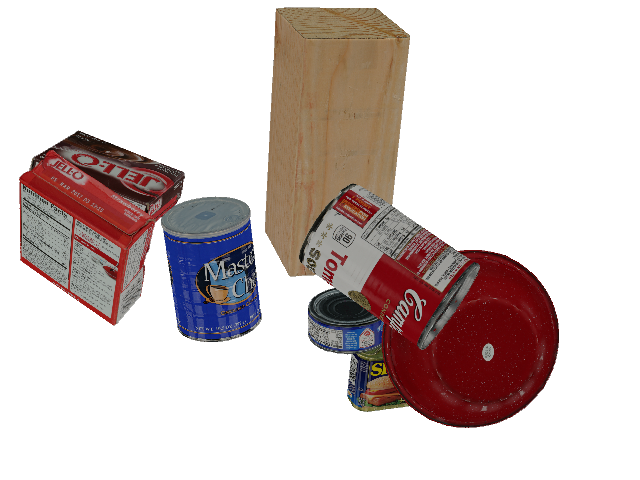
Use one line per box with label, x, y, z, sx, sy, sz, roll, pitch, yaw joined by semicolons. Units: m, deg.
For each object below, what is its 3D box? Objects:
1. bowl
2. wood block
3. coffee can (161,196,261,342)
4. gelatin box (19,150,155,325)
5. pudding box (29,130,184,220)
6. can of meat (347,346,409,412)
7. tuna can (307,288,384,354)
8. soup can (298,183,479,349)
bowl;0.137;0.091;0.925;0.162;0.162;0.055;0;6;-6
wood block;0.010;-0.083;0.897;0.090;0.206;0.091;-4;28;-16
coffee can;-0.126;0.033;1.247;0.103;0.140;0.103;-4;25;2
gelatin box;-0.136;-0.001;0.616;0.073;0.030;0.089;33;-36;8
pudding box;-0.189;-0.052;0.948;0.113;0.039;0.090;20;23;6
can of meat;0.087;0.173;1.404;0.102;0.084;0.057;-4;25;-20
tuna can;0.029;0.081;1.096;0.086;0.034;0.086;-2;25;1
soup can;0.045;0.016;0.710;0.102;0.068;0.068;35;9;14
